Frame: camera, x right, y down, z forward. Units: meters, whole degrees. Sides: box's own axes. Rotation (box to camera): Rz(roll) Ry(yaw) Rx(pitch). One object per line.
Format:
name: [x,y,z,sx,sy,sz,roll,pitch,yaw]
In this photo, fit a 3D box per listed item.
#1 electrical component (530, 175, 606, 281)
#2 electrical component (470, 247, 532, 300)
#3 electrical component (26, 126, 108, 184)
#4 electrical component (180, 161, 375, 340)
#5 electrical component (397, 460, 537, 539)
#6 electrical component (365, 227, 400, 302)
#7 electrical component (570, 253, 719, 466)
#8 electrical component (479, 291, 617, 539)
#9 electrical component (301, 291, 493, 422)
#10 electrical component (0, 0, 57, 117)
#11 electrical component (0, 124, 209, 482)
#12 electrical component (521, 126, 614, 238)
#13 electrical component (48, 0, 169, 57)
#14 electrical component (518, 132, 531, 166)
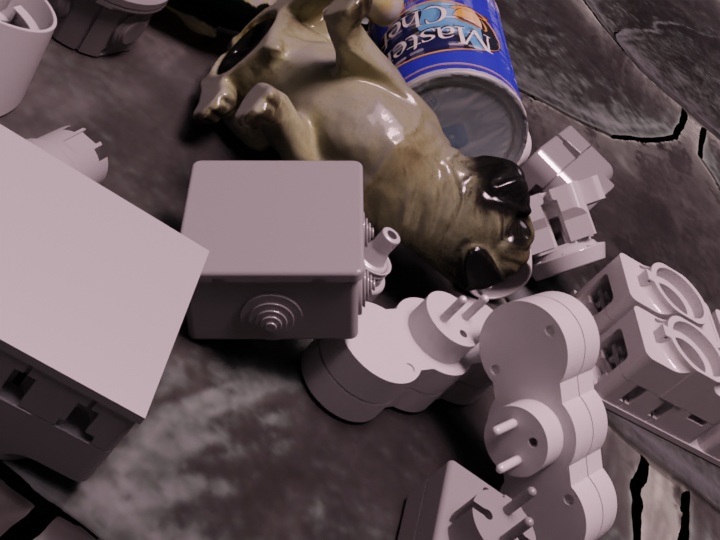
electrical component: [0.139,-0.027,0.761,0.058,0.078,0.057,8,63,-81]
electrical component: [0.069,-0.027,0.711,0.079,0.043,0.077,18,41,-33]
electrical component: [-0.147,-0.047,0.514,0.040,0.040,0.046,41,27,-3]
electrical component: [-0.042,-0.010,0.540,0.100,0.048,0.099,0,42,-1]
electrical component: [0.055,0.126,0.494,0.047,0.075,0.083,36,34,-11]
electrical component: [0.000,0.000,0.592,0.035,0.061,0.035,27,37,-22]
electrical component: [0.247,0.073,0.768,0.186,0.060,0.105,27,36,-22]
electrical component: [0.089,0.084,0.554,0.074,0.052,0.138,-11,95,-51]
electrical component: [0.040,0.036,0.582,0.138,0.073,0.052,-1,53,-47]
electrical component: [-0.206,-0.127,0.541,0.099,0.064,0.099,34,21,-14]
electrical component: [-0.166,-0.006,0.428,0.186,0.060,0.105,32,35,-16]
electrical component: [0.156,-0.067,0.837,0.059,0.053,0.095,46,33,5]
electrical component: [-0.155,-0.168,0.630,0.080,0.051,0.080,27,36,-22]
electrical component: [0.113,-0.099,0.838,0.043,0.043,0.062,47,32,6]
